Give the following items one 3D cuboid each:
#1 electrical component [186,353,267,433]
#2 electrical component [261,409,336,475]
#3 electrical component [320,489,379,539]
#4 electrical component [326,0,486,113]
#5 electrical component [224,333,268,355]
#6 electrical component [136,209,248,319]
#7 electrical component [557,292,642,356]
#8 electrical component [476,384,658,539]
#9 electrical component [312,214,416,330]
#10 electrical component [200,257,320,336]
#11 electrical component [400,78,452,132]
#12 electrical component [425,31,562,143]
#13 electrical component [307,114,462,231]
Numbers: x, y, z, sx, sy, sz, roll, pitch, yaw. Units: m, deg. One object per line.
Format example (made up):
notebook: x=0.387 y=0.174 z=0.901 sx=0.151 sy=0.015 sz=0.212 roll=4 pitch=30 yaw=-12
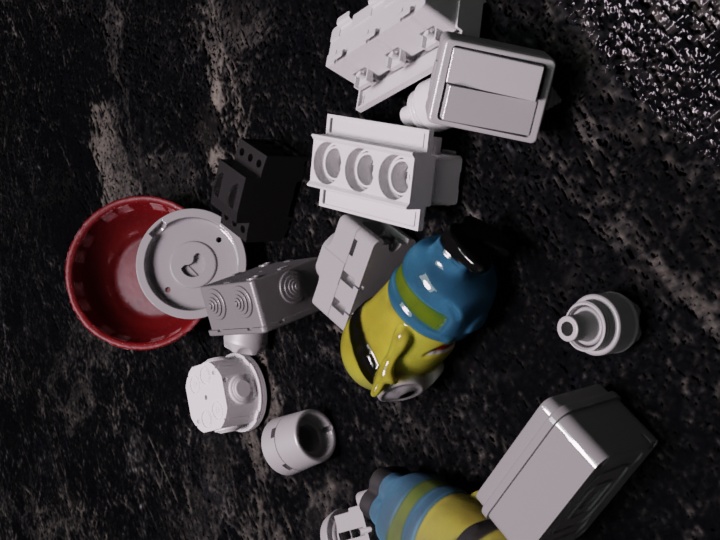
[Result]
electrical component: x=-0.134 y=0.125 z=1.082 sx=0.080 sy=0.051 sz=0.080 roll=5 pitch=97 yaw=48
electrical component: x=-0.055 y=0.158 z=0.995 sx=0.047 sy=0.055 sz=0.055 roll=-26 pitch=74 yaw=42
electrical component: x=-0.001 y=0.231 z=0.948 sx=0.055 sy=0.048 sz=0.066 roll=-26 pitch=74 yaw=38
electrical component: x=0.033 y=-0.186 z=0.854 sx=0.121 sy=0.063 sz=0.078 roll=-22 pitch=51 yaw=47
electrical component: x=-0.110 y=0.049 z=1.054 sx=0.043 sy=0.043 sz=0.062 roll=22 pitch=108 yaw=45
electrical component: x=-0.163 y=-0.003 z=1.070 sx=0.060 sy=0.108 sz=0.108 roll=71 pitch=-170 yaw=-84
electrical component: x=0.161 y=0.038 z=0.738 sx=0.043 sy=0.062 sz=0.043 roll=5 pitch=97 yaw=48
electrical component: x=0.143 y=0.140 z=0.755 sx=0.057 sy=0.078 sz=0.113 roll=49 pitch=127 yaw=30
electrical component: x=0.000 y=0.000 z=0.923 sx=0.056 sy=0.050 sz=0.089 roll=40 pitch=121 yaw=38
electrical component: x=-0.086 y=0.023 z=0.987 sx=0.100 sy=0.100 sz=0.048 roll=-7 pitch=101 yaw=48
electrical component: x=0.058 y=-0.130 z=0.854 sx=0.062 sy=0.043 sz=0.043 roll=-16 pitch=81 yaw=49
electrical component: x=0.099 y=-0.130 z=0.774 sx=0.061 sy=0.096 sz=0.061 roll=-85 pitch=6 yaw=-72
electrical component: x=0.021 y=-0.082 z=0.884 sx=0.121 sy=0.063 sz=0.078 roll=17 pitch=106 yaw=46
